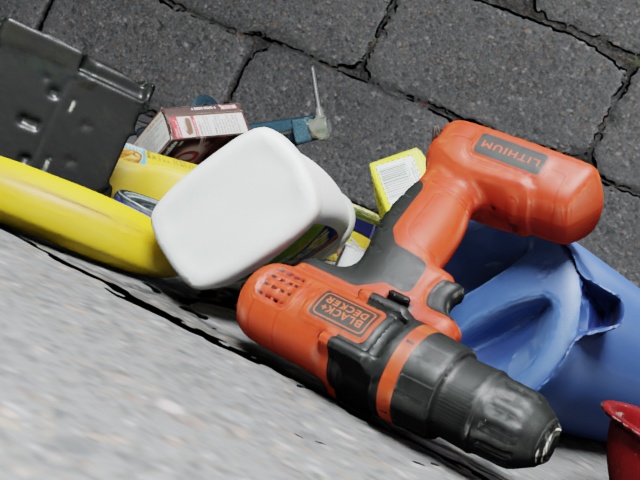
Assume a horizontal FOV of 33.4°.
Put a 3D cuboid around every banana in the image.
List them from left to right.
[{"bbox_3d":[-0.158,-0.014,0.640,0.197,0.037,0.070,24,-18,-20],"label":"banana"}]

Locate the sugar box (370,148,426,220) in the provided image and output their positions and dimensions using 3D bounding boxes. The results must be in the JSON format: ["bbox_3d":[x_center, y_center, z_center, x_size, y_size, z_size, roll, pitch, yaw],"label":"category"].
[{"bbox_3d":[0.075,0.011,0.825,0.048,0.093,0.176,-16,-24,-2],"label":"sugar box"}]

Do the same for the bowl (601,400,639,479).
[{"bbox_3d":[0.209,0.141,0.542,0.162,0.055,0.162,23,5,-2],"label":"bowl"}]

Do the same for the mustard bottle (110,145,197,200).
[{"bbox_3d":[-0.145,-0.046,0.831,0.191,0.058,0.096,16,8,-15],"label":"mustard bottle"}]

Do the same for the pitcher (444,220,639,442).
[{"bbox_3d":[0.163,0.072,0.738,0.242,0.145,0.149,24,22,-46],"label":"pitcher"}]

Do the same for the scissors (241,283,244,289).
[{"bbox_3d":[-0.036,0.032,0.823,0.096,0.016,0.202,23,5,-19],"label":"scissors"}]

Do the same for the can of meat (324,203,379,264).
[{"bbox_3d":[-0.006,0.001,0.894,0.102,0.084,0.058,21,5,-29],"label":"can of meat"}]

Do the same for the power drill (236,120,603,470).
[{"bbox_3d":[0.075,0.021,0.570,0.185,0.187,0.057,25,-38,29],"label":"power drill"}]

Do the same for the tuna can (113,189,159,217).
[{"bbox_3d":[-0.110,-0.004,0.749,0.086,0.034,0.086,24,5,-2],"label":"tuna can"}]

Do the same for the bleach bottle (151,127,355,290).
[{"bbox_3d":[-0.020,-0.015,0.719,0.068,0.103,0.250,57,12,8],"label":"bleach bottle"}]

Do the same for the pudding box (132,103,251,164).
[{"bbox_3d":[-0.131,-0.086,1.016,0.089,0.114,0.039,-11,69,-38],"label":"pudding box"}]
